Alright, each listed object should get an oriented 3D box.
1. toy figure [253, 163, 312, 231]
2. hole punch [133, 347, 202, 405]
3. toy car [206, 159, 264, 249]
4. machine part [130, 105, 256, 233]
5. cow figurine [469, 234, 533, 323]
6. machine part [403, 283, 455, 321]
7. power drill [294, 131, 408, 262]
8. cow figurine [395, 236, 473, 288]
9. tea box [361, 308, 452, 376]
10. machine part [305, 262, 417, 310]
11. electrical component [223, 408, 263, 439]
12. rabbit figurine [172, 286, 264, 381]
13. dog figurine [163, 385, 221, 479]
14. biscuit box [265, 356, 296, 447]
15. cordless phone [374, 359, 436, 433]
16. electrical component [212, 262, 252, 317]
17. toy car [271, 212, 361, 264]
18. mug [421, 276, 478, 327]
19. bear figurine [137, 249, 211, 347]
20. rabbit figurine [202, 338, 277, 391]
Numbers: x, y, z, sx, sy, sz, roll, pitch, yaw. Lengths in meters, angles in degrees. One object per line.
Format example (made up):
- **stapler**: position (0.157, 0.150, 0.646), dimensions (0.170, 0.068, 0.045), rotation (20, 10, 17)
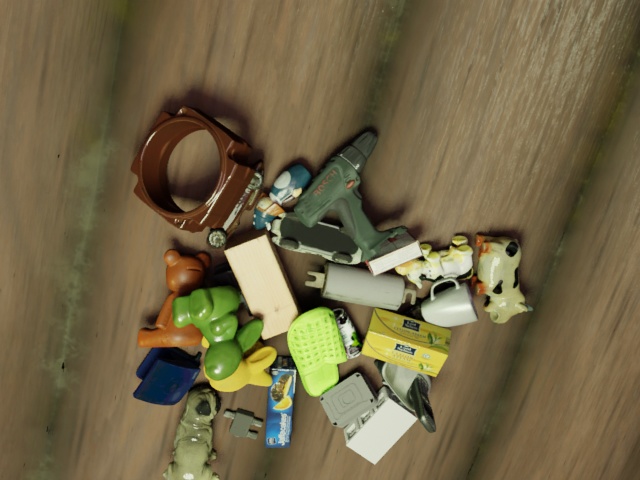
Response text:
- **toy figure**: position (-0.084, -0.087, 1.079), dimensions (0.154, 0.064, 0.057), rotation (-47, 110, -5)
- **hole punch**: position (-0.329, 0.296, 1.157), dimensions (0.115, 0.092, 0.142), rotation (32, 97, -16)
- **toy car**: position (-0.162, -0.068, 1.069), dimensions (0.053, 0.089, 0.202), rotation (33, 99, -12)
- **machine part**: position (-0.240, -0.131, 1.004), dimensions (0.202, 0.087, 0.201), rotation (36, 100, 16)
- **cow figurine**: position (0.396, 0.087, 1.166), dimensions (0.127, 0.085, 0.194), rotation (1, 105, 1)
- **machine part**: position (0.262, 0.146, 1.192), dimensions (0.139, 0.039, 0.084), rotation (-37, 97, 7)
- **power drill**: position (0.081, -0.077, 1.065), dimensions (0.232, 0.086, 0.207), rotation (-40, 96, -9)
- **cow figurine**: position (0.244, 0.059, 1.152), dimensions (0.167, 0.068, 0.098), rotation (-14, 121, 1)
- **tea box**: position (0.182, 0.217, 1.138), dimensions (0.170, 0.068, 0.098), rotation (16, 140, 8)
- **machine part**: position (0.089, 0.098, 1.143), dimensions (0.243, 0.079, 0.079), rotation (10, 104, -7)
- **electrical component**: position (-0.182, 0.423, 1.236), dimensions (0.094, 0.021, 0.063), rotation (21, 103, -11)
- **rabbit figurine**: position (-0.194, 0.181, 1.032), dimensions (0.121, 0.159, 0.170), rotation (-20, 77, 35)
- **dog figurine**: position (-0.272, 0.432, 1.159), dimensions (0.121, 0.172, 0.190), rotation (3, 113, -17)
- **biscuit box**: position (-0.089, 0.365, 1.207), dimensions (0.059, 0.063, 0.202), rotation (3, 105, -4)
- **cordless phone**: position (0.190, 0.322, 1.157), dimensions (0.089, 0.184, 0.146), rotation (-35, 106, 10)
- **electrical component**: position (-0.181, 0.109, 1.125), dimensions (0.048, 0.075, 0.119), rotation (-19, 109, 1)
- **toy car**: position (-0.002, -0.003, 1.113), dimensions (0.202, 0.056, 0.073), rotation (15, 80, -8)
- **mug**: position (0.265, 0.135, 1.129), dimensions (0.107, 0.081, 0.109), rotation (-22, 111, 17)
- **bear figurine**: position (-0.296, 0.122, 1.108), dimensions (0.132, 0.120, 0.195), rotation (-13, 78, 40)
- **rabbit figurine**: position (-0.175, 0.263, 1.116), dimensions (0.162, 0.173, 0.121), rotation (10, 100, -3)
